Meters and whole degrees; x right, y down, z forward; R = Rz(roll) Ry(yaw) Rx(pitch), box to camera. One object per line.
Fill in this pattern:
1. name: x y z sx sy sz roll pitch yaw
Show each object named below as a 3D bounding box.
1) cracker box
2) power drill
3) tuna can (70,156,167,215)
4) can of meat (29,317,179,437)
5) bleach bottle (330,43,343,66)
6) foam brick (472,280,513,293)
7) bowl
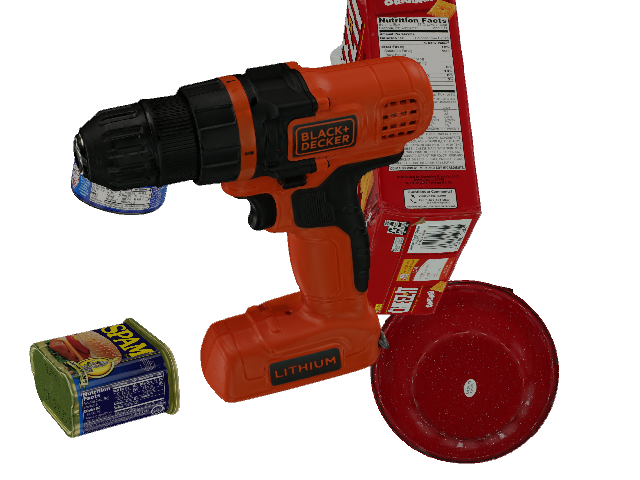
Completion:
1. cracker box: 0.054 -0.075 0.759 0.072 0.213 0.164 -1 -26 -5
2. power drill: -0.031 -0.002 0.569 0.184 0.188 0.057 -11 38 -16
3. tuna can: -0.178 -0.056 0.951 0.086 0.034 0.086 13 26 -6
4. can of meat: -0.169 0.105 0.825 0.083 0.057 0.102 -12 21 -30
5. bleach bottle: 0.036 -0.088 1.004 0.102 0.251 0.068 -10 24 -22
6. foam brick: 0.163 0.087 1.107 0.053 0.078 0.051 11 17 41
7. bowl: 0.122 0.116 0.894 0.162 0.162 0.055 0 6 5
